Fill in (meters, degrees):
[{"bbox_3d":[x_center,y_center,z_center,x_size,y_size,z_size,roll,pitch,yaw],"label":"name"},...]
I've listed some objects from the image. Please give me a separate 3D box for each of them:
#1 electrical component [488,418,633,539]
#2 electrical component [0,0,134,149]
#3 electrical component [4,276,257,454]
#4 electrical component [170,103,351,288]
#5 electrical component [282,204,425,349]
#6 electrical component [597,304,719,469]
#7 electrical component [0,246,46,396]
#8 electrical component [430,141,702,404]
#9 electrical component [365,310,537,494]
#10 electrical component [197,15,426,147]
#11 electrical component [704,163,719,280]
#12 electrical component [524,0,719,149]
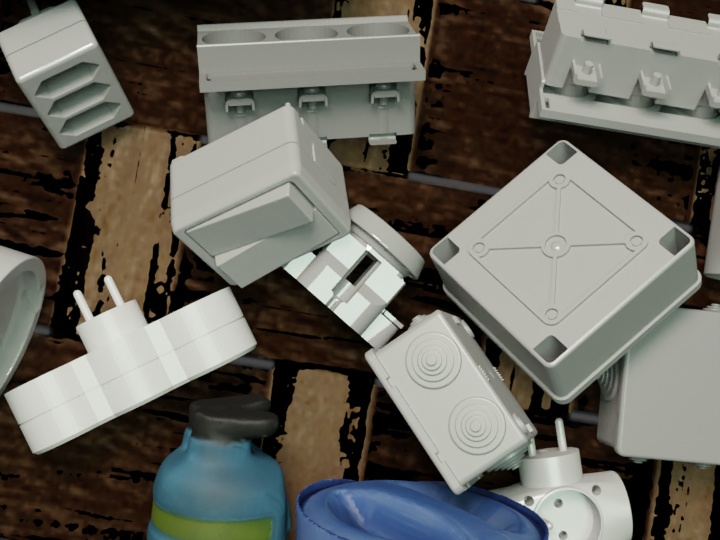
[{"bbox_3d":[0.114,0.128,0.635,0.077,0.044,0.079,-8,88,-6],"label":"electrical component"},{"bbox_3d":[-0.172,-0.122,0.608,0.047,0.065,0.076,-27,62,-6],"label":"electrical component"},{"bbox_3d":[-0.136,0.041,0.608,0.138,0.052,0.073,-26,91,-6],"label":"electrical component"},{"bbox_3d":[-0.061,-0.035,0.594,0.096,0.061,0.061,-24,49,18],"label":"electrical component"},{"bbox_3d":[0.000,0.000,0.622,0.078,0.058,0.057,41,87,-3],"label":"electrical component"},{"bbox_3d":[0.192,0.068,0.643,0.100,0.048,0.099,6,87,-6],"label":"electrical component"},{"bbox_3d":[-0.222,0.031,0.574,0.060,0.108,0.108,23,86,2],"label":"electrical component"},{"bbox_3d":[0.115,0.000,0.609,0.109,0.056,0.108,-40,55,-6],"label":"electrical component"},{"bbox_3d":[0.054,0.070,0.597,0.048,0.100,0.099,-35,78,8],"label":"electrical component"},{"bbox_3d":[-0.030,-0.107,0.616,0.121,0.078,0.063,-4,117,-6],"label":"electrical component"},{"bbox_3d":[0.255,-0.029,0.656,0.079,0.044,0.077,10,87,-6],"label":"electrical component"},{"bbox_3d":[0.166,-0.118,0.634,0.121,0.063,0.078,8,46,-6],"label":"electrical component"}]
